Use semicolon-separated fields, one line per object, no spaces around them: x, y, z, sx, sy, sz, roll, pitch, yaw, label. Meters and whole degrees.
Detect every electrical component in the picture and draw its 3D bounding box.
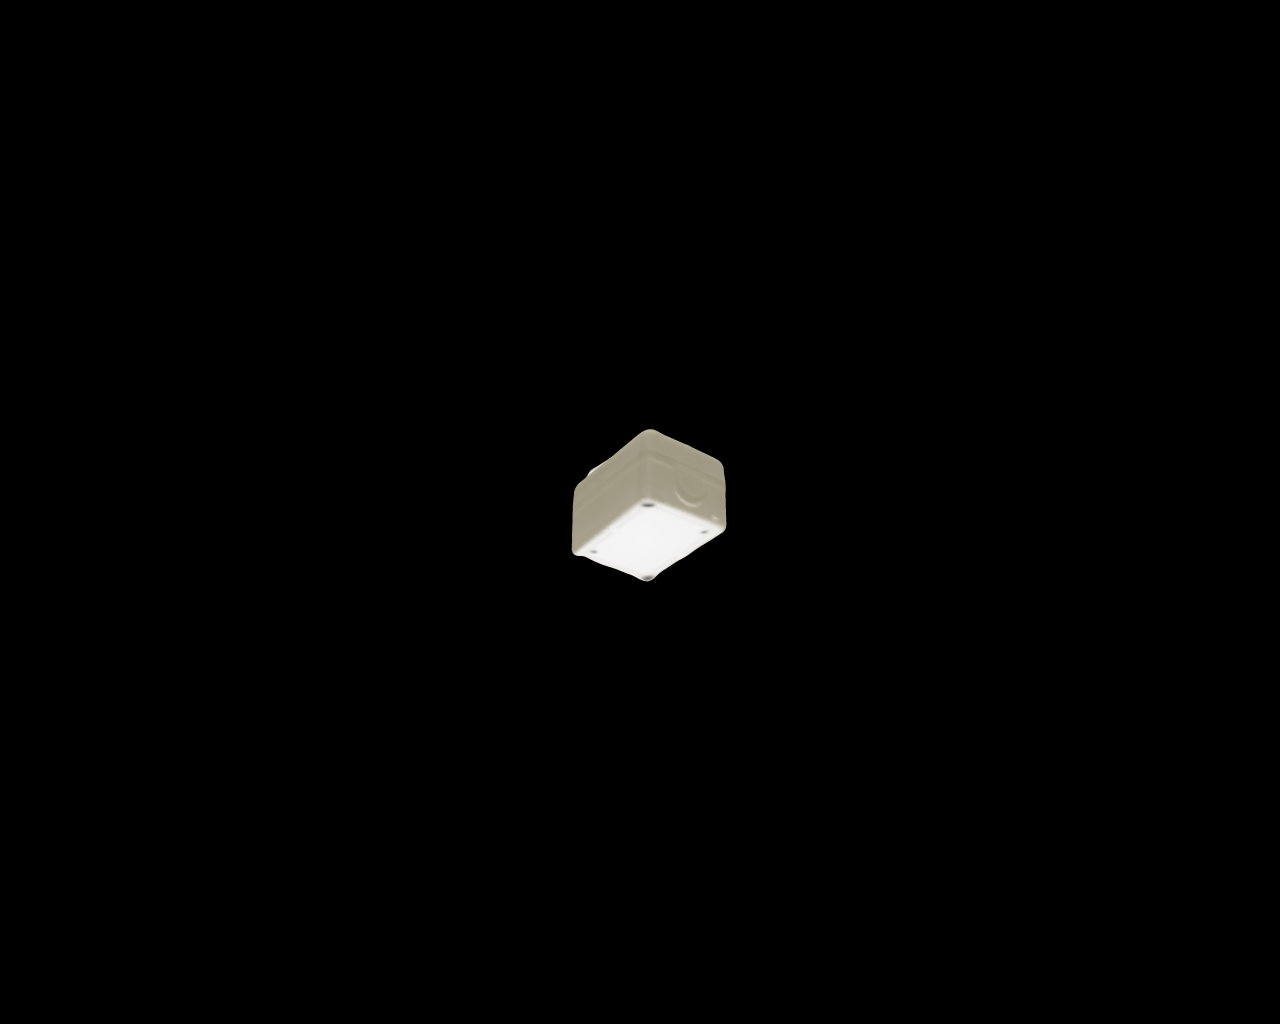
0.001;-0.003;0.650;0.062;0.061;0.096;22;-39;-30;electrical component
